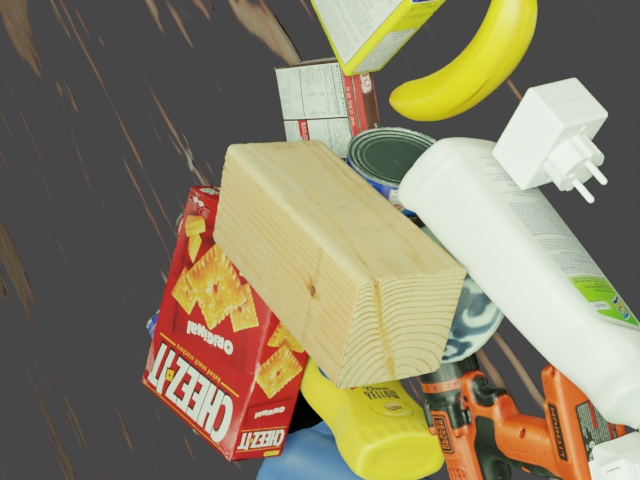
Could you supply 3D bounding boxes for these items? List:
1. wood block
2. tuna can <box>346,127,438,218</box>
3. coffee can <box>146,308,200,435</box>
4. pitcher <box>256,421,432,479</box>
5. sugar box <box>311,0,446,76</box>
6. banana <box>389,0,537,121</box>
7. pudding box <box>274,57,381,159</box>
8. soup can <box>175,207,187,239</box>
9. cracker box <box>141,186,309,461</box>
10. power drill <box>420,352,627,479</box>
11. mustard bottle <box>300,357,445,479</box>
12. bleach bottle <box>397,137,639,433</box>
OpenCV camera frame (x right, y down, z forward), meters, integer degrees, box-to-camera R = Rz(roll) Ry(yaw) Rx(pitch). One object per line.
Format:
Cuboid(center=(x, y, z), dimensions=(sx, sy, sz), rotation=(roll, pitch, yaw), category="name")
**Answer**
Cuboid(center=(0.006, 0.010, 0.802), dimensions=(0.206, 0.090, 0.091), rotation=(46, 134, 46), category="wood block")
Cuboid(center=(0.062, -0.056, 0.870), dimensions=(0.086, 0.086, 0.034), rotation=(45, 141, 38), category="tuna can")
Cuboid(center=(-0.127, 0.140, 1.240), dimensions=(0.140, 0.102, 0.103), rotation=(62, 147, 19), category="coffee can")
Cuboid(center=(0.052, 0.277, 0.996), dimensions=(0.243, 0.144, 0.149), rotation=(10, 123, 53), category="pitcher")
Cuboid(center=(0.058, -0.215, 0.842), dimensions=(0.177, 0.048, 0.093), rotation=(-39, 71, 53), category="sugar box")
Cuboid(center=(0.111, -0.135, 0.808), dimensions=(0.198, 0.037, 0.069), rotation=(131, 136, -52), category="banana")
Cuboid(center=(0.007, -0.120, 0.971), dimensions=(0.114, 0.039, 0.090), rotation=(7, 109, 54), category="pudding box")
Cuboid(center=(-0.107, 0.008, 1.179), dimensions=(0.102, 0.068, 0.068), rotation=(47, 140, 35), category="soup can")
Cuboid(center=(-0.082, 0.074, 1.004), dimensions=(0.164, 0.071, 0.214), rotation=(30, 109, 45), category="cracker box")
Cuboid(center=(0.150, 0.124, 0.847), dimensions=(0.188, 0.057, 0.184), rotation=(-11, 96, 61), category="power drill")
Cuboid(center=(0.035, 0.143, 0.988), dimensions=(0.192, 0.096, 0.058), rotation=(49, 131, 51), category="mustard bottle")
Cuboid(center=(0.161, 0.038, 0.741), dimensions=(0.068, 0.102, 0.251), rotation=(-53, 57, 31), category="bleach bottle")
